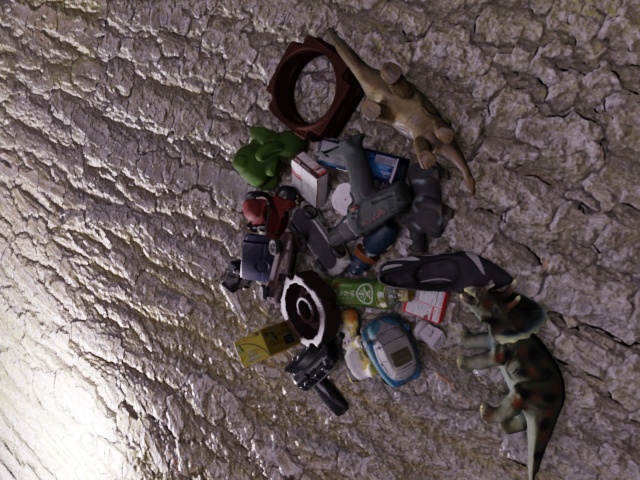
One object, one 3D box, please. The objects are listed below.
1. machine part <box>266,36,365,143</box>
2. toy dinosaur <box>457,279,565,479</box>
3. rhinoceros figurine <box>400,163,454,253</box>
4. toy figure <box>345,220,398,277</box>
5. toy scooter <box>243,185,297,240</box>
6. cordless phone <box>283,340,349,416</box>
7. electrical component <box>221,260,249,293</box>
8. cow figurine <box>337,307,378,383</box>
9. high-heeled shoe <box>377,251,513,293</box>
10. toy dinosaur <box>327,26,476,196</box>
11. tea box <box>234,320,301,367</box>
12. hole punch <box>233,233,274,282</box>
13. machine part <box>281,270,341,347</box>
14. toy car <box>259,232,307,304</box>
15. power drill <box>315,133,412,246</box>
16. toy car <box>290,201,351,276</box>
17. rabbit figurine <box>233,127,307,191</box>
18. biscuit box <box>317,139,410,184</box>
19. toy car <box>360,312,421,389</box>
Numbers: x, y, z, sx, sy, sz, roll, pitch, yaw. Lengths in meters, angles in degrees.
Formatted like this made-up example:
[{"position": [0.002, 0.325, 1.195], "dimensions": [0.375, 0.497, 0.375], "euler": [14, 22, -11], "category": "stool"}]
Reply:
[{"position": [-0.014, -0.344, 1.233], "dimensions": [0.202, 0.087, 0.201], "euler": [45, 117, 23], "category": "machine part"}, {"position": [0.388, 0.257, 1.023], "dimensions": [0.192, 0.131, 0.404], "euler": [-31, 84, 32], "category": "toy dinosaur"}, {"position": [0.215, -0.067, 1.120], "dimensions": [0.112, 0.073, 0.190], "euler": [4, 97, 31], "category": "rhinoceros figurine"}, {"position": [0.117, 0.019, 1.204], "dimensions": [0.064, 0.058, 0.154], "euler": [51, 123, 25], "category": "toy figure"}, {"position": [-0.127, -0.057, 1.320], "dimensions": [0.184, 0.075, 0.135], "euler": [-5, 79, 46], "category": "toy scooter"}, {"position": [0.018, 0.331, 1.300], "dimensions": [0.184, 0.089, 0.146], "euler": [47, 116, 7], "category": "cordless phone"}, {"position": [-0.203, 0.077, 1.407], "dimensions": [0.048, 0.075, 0.119], "euler": [36, 117, 24], "category": "electrical component"}, {"position": [0.078, 0.245, 1.249], "dimensions": [0.098, 0.068, 0.167], "euler": [-32, 77, 37], "category": "cow figurine"}, {"position": [0.243, 0.071, 1.074], "dimensions": [0.249, 0.145, 0.086], "euler": [2, 97, 35], "category": "high-heeled shoe"}, {"position": [0.152, -0.270, 1.059], "dimensions": [0.105, 0.198, 0.471], "euler": [-41, 83, 20], "category": "toy dinosaur"}, {"position": [-0.114, 0.245, 1.309], "dimensions": [0.098, 0.169, 0.068], "euler": [-31, 79, 33], "category": "tea box"}, {"position": [-0.141, 0.047, 1.327], "dimensions": [0.142, 0.092, 0.115], "euler": [4, 96, -7], "category": "hole punch"}, {"position": [-0.021, 0.156, 1.237], "dimensions": [0.180, 0.056, 0.179], "euler": [27, 124, 47], "category": "machine part"}, {"position": [-0.086, 0.069, 1.273], "dimensions": [0.053, 0.089, 0.202], "euler": [56, 138, 45], "category": "toy car"}, {"position": [0.067, -0.107, 1.139], "dimensions": [0.232, 0.086, 0.207], "euler": [-22, 88, 38], "category": "power drill"}, {"position": [-0.003, -0.004, 1.280], "dimensions": [0.202, 0.056, 0.073], "euler": [54, 126, 18], "category": "toy car"}, {"position": [-0.119, -0.217, 1.292], "dimensions": [0.170, 0.159, 0.121], "euler": [-26, 70, 17], "category": "rabbit figurine"}, {"position": [0.095, -0.174, 1.193], "dimensions": [0.203, 0.063, 0.059], "euler": [21, 105, 29], "category": "biscuit box"}, {"position": [0.158, 0.241, 1.153], "dimensions": [0.109, 0.103, 0.161], "euler": [-22, 85, -6], "category": "toy car"}]
